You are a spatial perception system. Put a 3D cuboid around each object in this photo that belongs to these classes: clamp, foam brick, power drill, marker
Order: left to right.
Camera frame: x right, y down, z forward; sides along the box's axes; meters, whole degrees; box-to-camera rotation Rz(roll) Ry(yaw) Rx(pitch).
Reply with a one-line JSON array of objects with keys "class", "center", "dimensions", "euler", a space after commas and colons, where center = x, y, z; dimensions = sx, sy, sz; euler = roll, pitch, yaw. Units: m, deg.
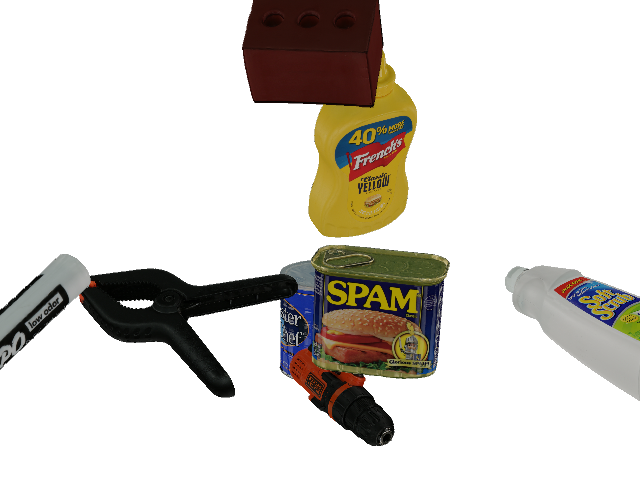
[{"class": "marker", "center": [-0.140, 0.048, 0.441], "dimensions": [0.020, 0.020, 0.121], "euler": [0, 36, 39]}, {"class": "clamp", "center": [-0.141, 0.075, 1.015], "dimensions": [0.210, 0.036, 0.164], "euler": [8, 37, 11]}, {"class": "foam brick", "center": [-0.003, -0.118, 0.651], "dimensions": [0.078, 0.053, 0.051], "euler": [3, -31, 11]}, {"class": "power drill", "center": [0.048, 0.124, 1.244], "dimensions": [0.057, 0.188, 0.185], "euler": [12, 15, -41]}]

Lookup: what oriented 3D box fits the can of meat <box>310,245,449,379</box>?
[{"class": "can of meat", "center": [0.043, 0.054, 0.809], "dimensions": [0.102, 0.084, 0.057], "euler": [6, 19, 11]}]

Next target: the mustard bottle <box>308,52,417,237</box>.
[{"class": "mustard bottle", "center": [0.041, -0.092, 0.973], "dimensions": [0.096, 0.192, 0.058], "euler": [-16, 47, -19]}]

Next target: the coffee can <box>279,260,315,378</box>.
[{"class": "coffee can", "center": [-0.005, 0.109, 1.459], "dimensions": [0.103, 0.140, 0.103], "euler": [1, 19, 0]}]

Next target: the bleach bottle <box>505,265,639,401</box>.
[{"class": "bleach bottle", "center": [0.264, 0.080, 1.039], "dimensions": [0.102, 0.068, 0.251], "euler": [-16, 25, -26]}]
